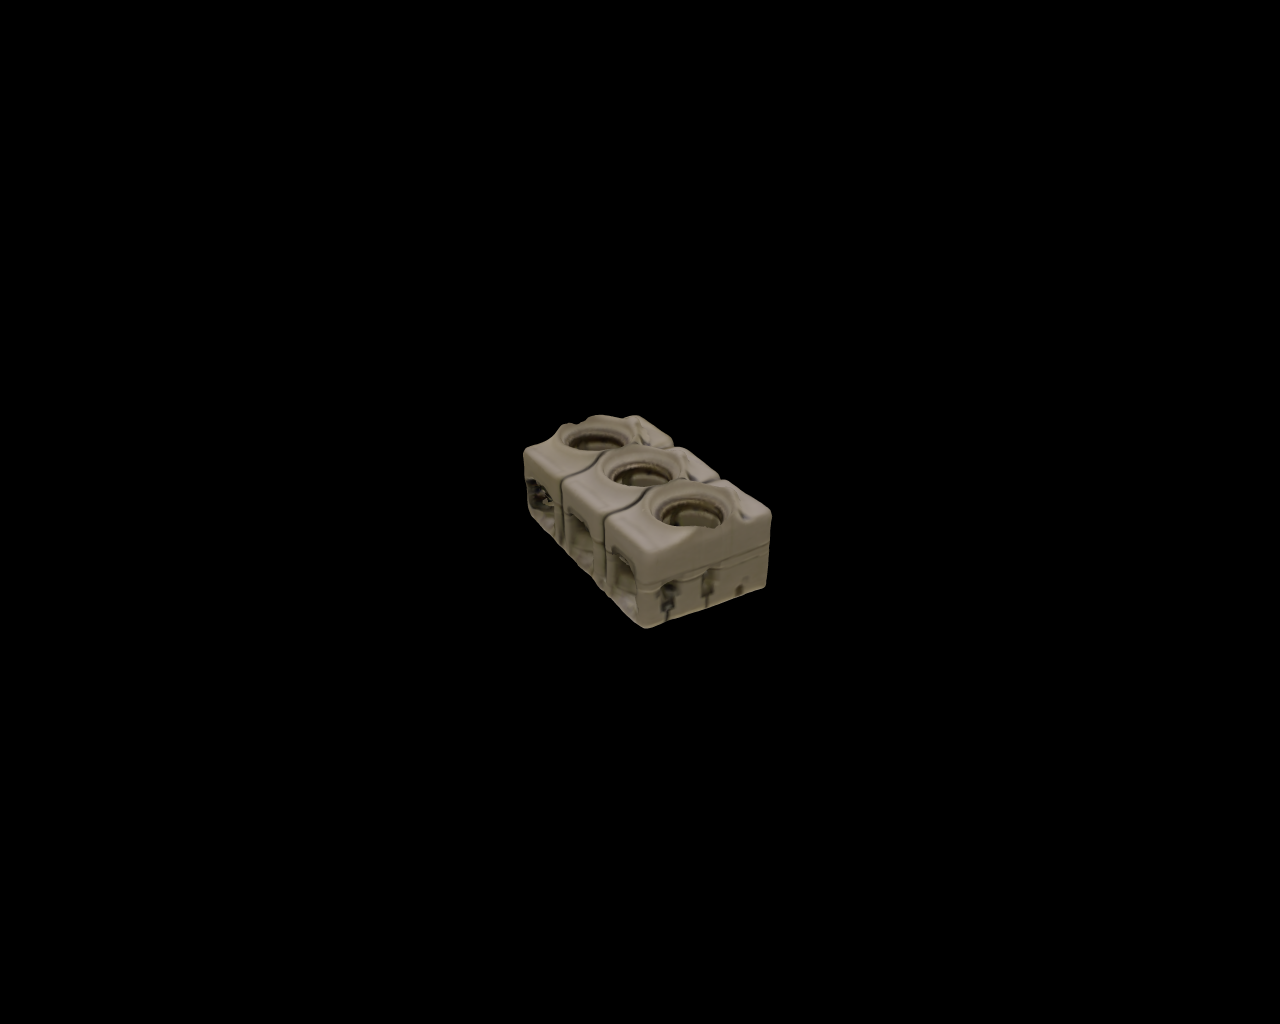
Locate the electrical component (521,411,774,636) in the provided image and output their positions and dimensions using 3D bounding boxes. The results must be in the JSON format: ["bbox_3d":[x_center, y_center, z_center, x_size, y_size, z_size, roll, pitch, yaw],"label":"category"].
[{"bbox_3d":[0.001,-0.003,0.650,0.090,0.061,0.150,-18,36,-27],"label":"electrical component"}]
